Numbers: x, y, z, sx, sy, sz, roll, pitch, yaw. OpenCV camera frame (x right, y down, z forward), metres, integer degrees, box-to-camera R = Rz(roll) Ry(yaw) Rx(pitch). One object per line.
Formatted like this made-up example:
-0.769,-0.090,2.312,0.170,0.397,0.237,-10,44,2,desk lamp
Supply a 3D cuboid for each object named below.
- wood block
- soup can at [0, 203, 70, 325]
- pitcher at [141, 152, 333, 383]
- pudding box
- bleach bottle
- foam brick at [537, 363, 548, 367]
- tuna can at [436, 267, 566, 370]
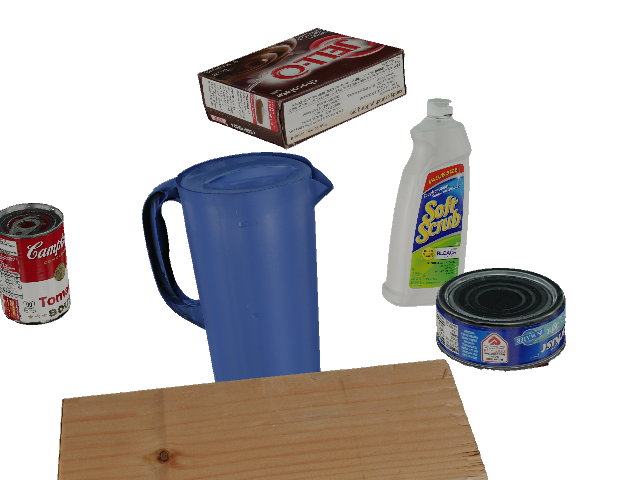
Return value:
-0.027,0.132,0.560,0.206,0.090,0.091,-5,38,-7,wood block
-0.284,0.024,1.049,0.068,0.102,0.068,2,29,-1,soup can
-0.073,0.041,1.056,0.144,0.243,0.149,-20,25,-35,pitcher
-0.011,-0.106,0.724,0.113,0.039,0.090,-30,35,-31,pudding box
0.132,-0.048,1.314,0.102,0.251,0.068,-4,17,-17,bleach bottle
0.181,0.076,0.998,0.051,0.078,0.053,-7,18,-26,foam brick
0.119,0.050,0.706,0.086,0.034,0.086,-4,24,1,tuna can
